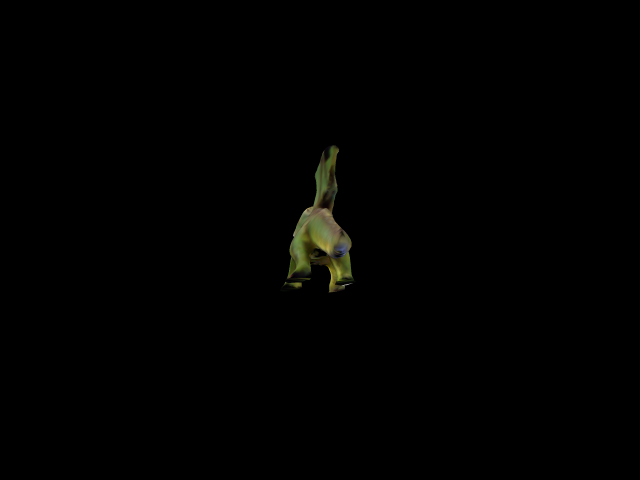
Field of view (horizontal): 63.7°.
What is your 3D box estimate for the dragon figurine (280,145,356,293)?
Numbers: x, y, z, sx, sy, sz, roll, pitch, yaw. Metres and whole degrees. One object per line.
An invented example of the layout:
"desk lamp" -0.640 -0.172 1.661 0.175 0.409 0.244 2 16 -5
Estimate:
"dragon figurine" 0.003 -0.043 0.850 0.122 0.246 0.404 4 -19 -11
